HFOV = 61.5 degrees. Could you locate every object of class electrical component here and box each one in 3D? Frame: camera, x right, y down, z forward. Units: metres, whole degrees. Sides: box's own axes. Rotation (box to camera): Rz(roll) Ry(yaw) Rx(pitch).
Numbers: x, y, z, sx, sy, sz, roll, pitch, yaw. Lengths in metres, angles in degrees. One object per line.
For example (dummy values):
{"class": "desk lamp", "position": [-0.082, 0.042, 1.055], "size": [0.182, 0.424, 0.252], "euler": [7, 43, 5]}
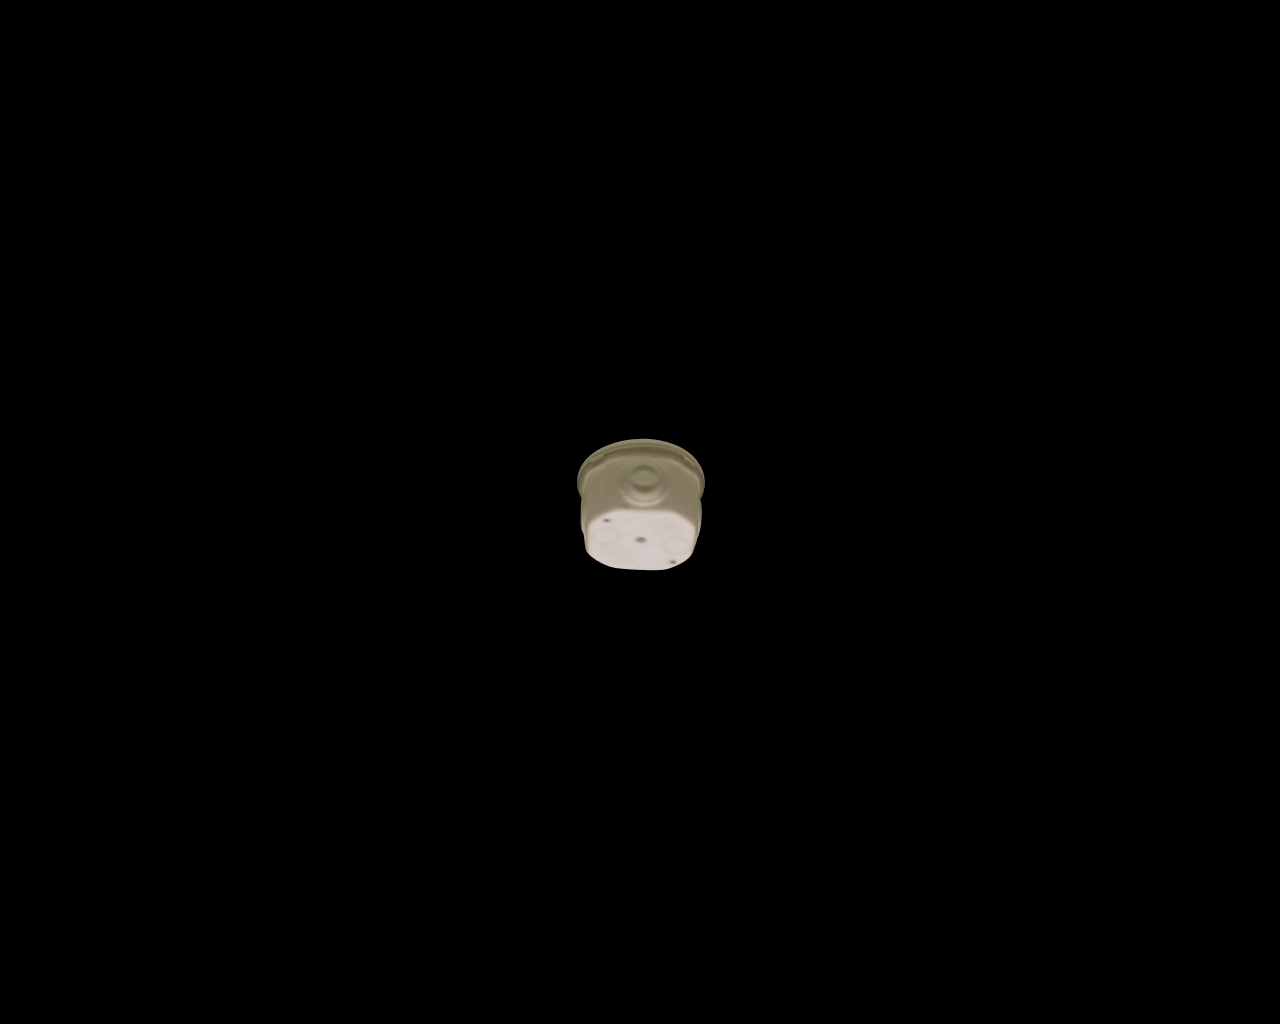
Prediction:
{"class": "electrical component", "position": [0.001, -0.003, 0.650], "size": [0.080, 0.051, 0.080], "euler": [0, -35, 0]}
